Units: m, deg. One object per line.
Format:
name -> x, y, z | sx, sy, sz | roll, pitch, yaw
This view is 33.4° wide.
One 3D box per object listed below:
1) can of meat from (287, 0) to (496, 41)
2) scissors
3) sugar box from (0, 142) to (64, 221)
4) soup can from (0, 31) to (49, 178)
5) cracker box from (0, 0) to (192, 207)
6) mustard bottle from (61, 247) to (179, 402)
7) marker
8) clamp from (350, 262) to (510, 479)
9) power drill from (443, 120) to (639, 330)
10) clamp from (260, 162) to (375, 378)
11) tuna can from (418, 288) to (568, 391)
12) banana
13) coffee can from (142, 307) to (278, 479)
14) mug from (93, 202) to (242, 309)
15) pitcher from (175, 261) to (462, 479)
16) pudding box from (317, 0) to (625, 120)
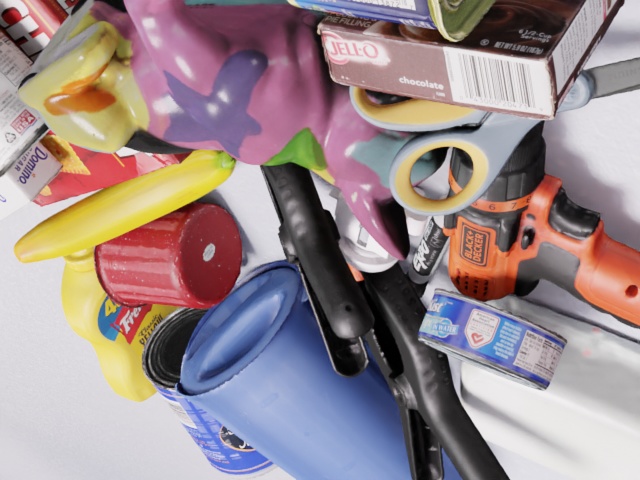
can of meat -> 0.039, -0.136, 0.456 | 0.084, 0.102, 0.057 | 17, 143, 32
scissors -> 0.111, -0.053, 0.508 | 0.202, 0.016, 0.096 | 6, 112, 19
sugar box -> -0.268, -0.090, 0.741 | 0.176, 0.048, 0.094 | 45, 147, -19
soup can -> -0.211, -0.097, 0.656 | 0.102, 0.068, 0.069 | 45, 149, -13
cracker box -> -0.188, -0.112, 0.745 | 0.214, 0.072, 0.164 | -10, 128, 50
mustard bottle -> -0.180, 0.054, 0.951 | 0.058, 0.096, 0.191 | 15, 145, 32
marker -> 0.073, 0.008, 0.708 | 0.020, 0.020, 0.121 | 30, 150, 8
clamp -> 0.068, 0.105, 0.750 | 0.210, 0.036, 0.165 | 65, 163, 1
power drill -> 0.156, -0.005, 0.574 | 0.188, 0.057, 0.184 | 25, 150, 20
clamp -> -0.004, 0.001, 0.663 | 0.120, 0.039, 0.171 | 121, 127, -75
tuna can -> 0.104, 0.061, 0.648 | 0.086, 0.034, 0.086 | 23, 175, 2
banana -> -0.133, -0.032, 0.773 | 0.198, 0.069, 0.037 | -24, 84, 23
coffee can -> -0.085, 0.136, 0.966 | 0.103, 0.102, 0.140 | 11, 142, 36
mug -> -0.109, 0.014, 0.842 | 0.082, 0.093, 0.117 | 3, 164, 35
pitcher -> 0.018, 0.135, 0.854 | 0.242, 0.145, 0.149 | 44, 161, -23
pudding box -> 0.069, -0.103, 0.483 | 0.114, 0.090, 0.039 | 17, 144, 28
